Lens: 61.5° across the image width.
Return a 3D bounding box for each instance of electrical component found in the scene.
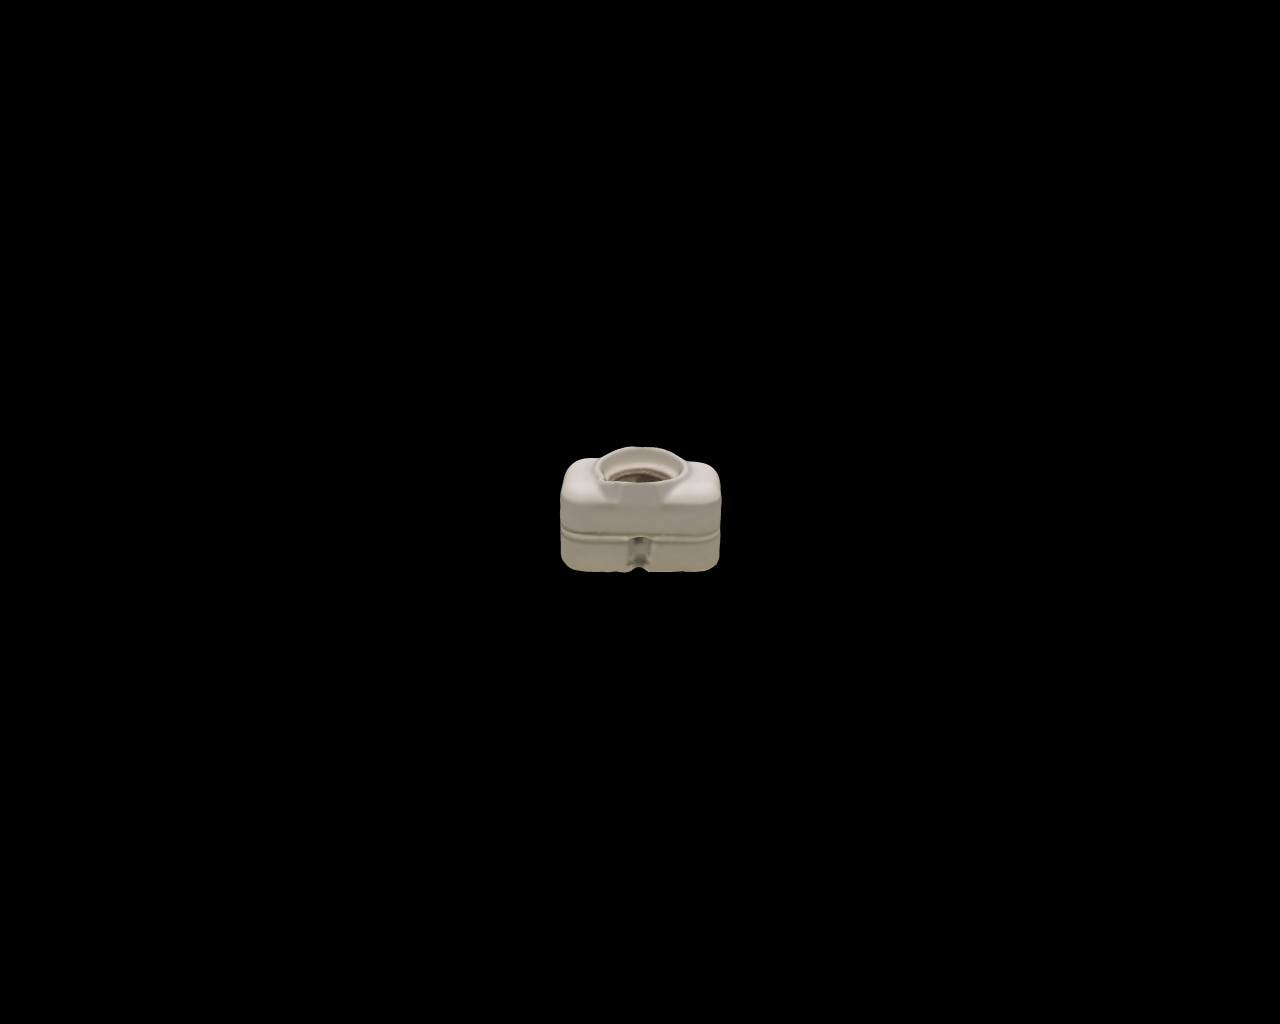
[{"bbox_3d":[0.001,-0.003,0.650,0.095,0.059,0.054,1,28,2],"label":"electrical component"}]
